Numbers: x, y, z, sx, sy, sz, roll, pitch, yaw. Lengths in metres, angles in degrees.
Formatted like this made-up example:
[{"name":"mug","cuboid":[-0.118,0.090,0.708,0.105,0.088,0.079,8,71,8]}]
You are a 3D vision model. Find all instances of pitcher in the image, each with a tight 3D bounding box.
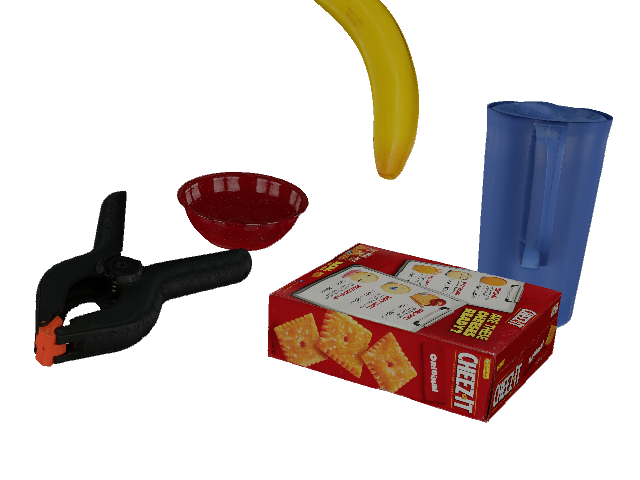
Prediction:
[{"name":"pitcher","cuboid":[0.235,-0.027,1.166,0.149,0.243,0.145,-7,19,-34]}]

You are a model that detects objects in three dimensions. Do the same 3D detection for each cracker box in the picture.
[{"name":"cracker box","cuboid":[0.084,0.076,0.954,0.214,0.072,0.163,14,23,28]}]

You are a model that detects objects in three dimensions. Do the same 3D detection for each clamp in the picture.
[{"name":"clamp","cuboid":[-0.139,0.022,0.715,0.120,0.039,0.171,25,34,25]}]

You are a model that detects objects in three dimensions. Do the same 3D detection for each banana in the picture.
[{"name":"banana","cuboid":[0.039,-0.143,0.857,0.070,0.198,0.037,-30,-20,9]}]

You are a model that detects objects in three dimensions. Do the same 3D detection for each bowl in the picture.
[{"name":"bowl","cuboid":[-0.097,-0.031,1.319,0.162,0.055,0.162,5,25,-2]}]
